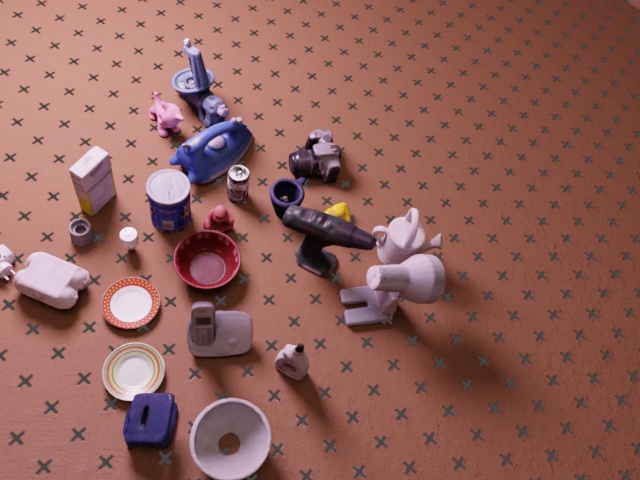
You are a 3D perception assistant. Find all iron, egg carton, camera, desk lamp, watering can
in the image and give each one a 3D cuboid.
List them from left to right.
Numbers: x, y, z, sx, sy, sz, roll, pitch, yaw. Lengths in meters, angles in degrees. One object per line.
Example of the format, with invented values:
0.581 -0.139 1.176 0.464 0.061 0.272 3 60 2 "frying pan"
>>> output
-0.610 0.093 1.303 0.150 0.069 0.107 21 59 1 "egg carton"
-0.274 -0.265 1.535 0.118 0.141 0.259 43 62 14 "iron"
-0.018 -0.238 1.598 0.137 0.101 0.143 -9 63 -16 "camera"
0.171 0.119 1.370 0.203 0.213 0.118 -6 62 -15 "desk lamp"
0.226 -0.010 1.466 0.173 0.194 0.101 -6 62 -15 "watering can"

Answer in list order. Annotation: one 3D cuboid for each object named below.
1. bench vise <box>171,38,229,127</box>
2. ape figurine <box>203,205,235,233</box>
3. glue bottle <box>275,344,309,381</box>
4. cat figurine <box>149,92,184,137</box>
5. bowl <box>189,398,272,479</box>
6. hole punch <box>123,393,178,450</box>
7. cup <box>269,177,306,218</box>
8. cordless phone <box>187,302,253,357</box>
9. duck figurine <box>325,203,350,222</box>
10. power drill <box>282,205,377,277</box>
-0.319 -0.436 1.578 0.207 0.219 0.122 29 59 6 "bench vise"
-0.255 -0.055 1.449 0.078 0.092 0.076 7 60 -8 "ape figurine"
-0.056 0.260 1.265 0.078 0.173 0.037 26 59 4 "glue bottle"
-0.421 -0.349 1.566 0.067 0.117 0.127 -26 69 -24 "cat figurine"
-0.187 0.423 1.202 0.167 0.074 0.167 5 60 -9 "bowl"
-0.352 0.374 1.186 0.101 0.091 0.108 8 60 -7 "hole punch"
-0.083 -0.110 1.515 0.091 0.095 0.118 38 61 11 "cup"
-0.219 0.188 1.265 0.148 0.185 0.094 -3 61 -13 "cordless phone"
0.048 -0.066 1.523 0.077 0.086 0.105 29 59 6 "duck figurine"
0.013 0.005 1.404 0.229 0.208 0.076 25 59 3 "power drill"
